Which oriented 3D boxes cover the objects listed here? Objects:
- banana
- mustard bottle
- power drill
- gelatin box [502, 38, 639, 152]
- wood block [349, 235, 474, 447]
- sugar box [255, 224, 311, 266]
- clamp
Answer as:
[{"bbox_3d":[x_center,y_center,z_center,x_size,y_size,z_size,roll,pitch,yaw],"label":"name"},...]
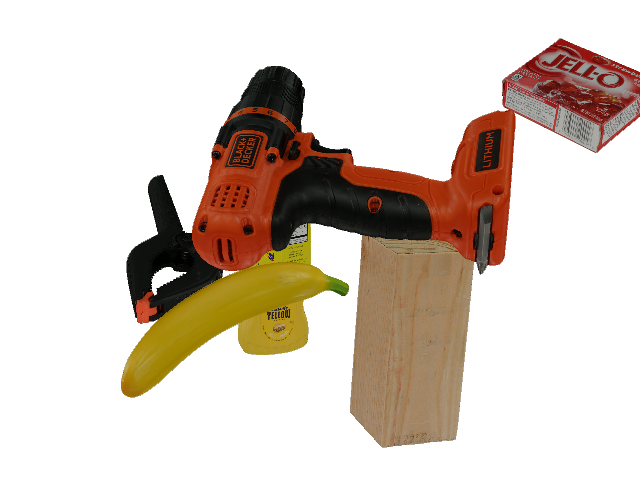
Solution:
[{"bbox_3d":[-0.076,0.062,0.819,0.198,0.069,0.037,-25,36,4],"label":"banana"},{"bbox_3d":[-0.062,0.059,1.452,0.096,0.192,0.058,-5,24,-17],"label":"mustard bottle"},{"bbox_3d":[0.025,-0.048,0.666,0.188,0.057,0.184,3,43,10],"label":"power drill"},{"bbox_3d":[0.192,-0.111,0.798,0.073,0.030,0.089,-36,52,-29],"label":"gelatin box"},{"bbox_3d":[0.093,0.098,1.106,0.090,0.206,0.091,-2,16,-20],"label":"wood block"},{"bbox_3d":[-0.047,-0.035,1.257,0.048,0.176,0.093,-14,26,-21],"label":"sugar box"},{"bbox_3d":[-0.141,0.006,1.071,0.165,0.036,0.209,20,39,17],"label":"clamp"}]
